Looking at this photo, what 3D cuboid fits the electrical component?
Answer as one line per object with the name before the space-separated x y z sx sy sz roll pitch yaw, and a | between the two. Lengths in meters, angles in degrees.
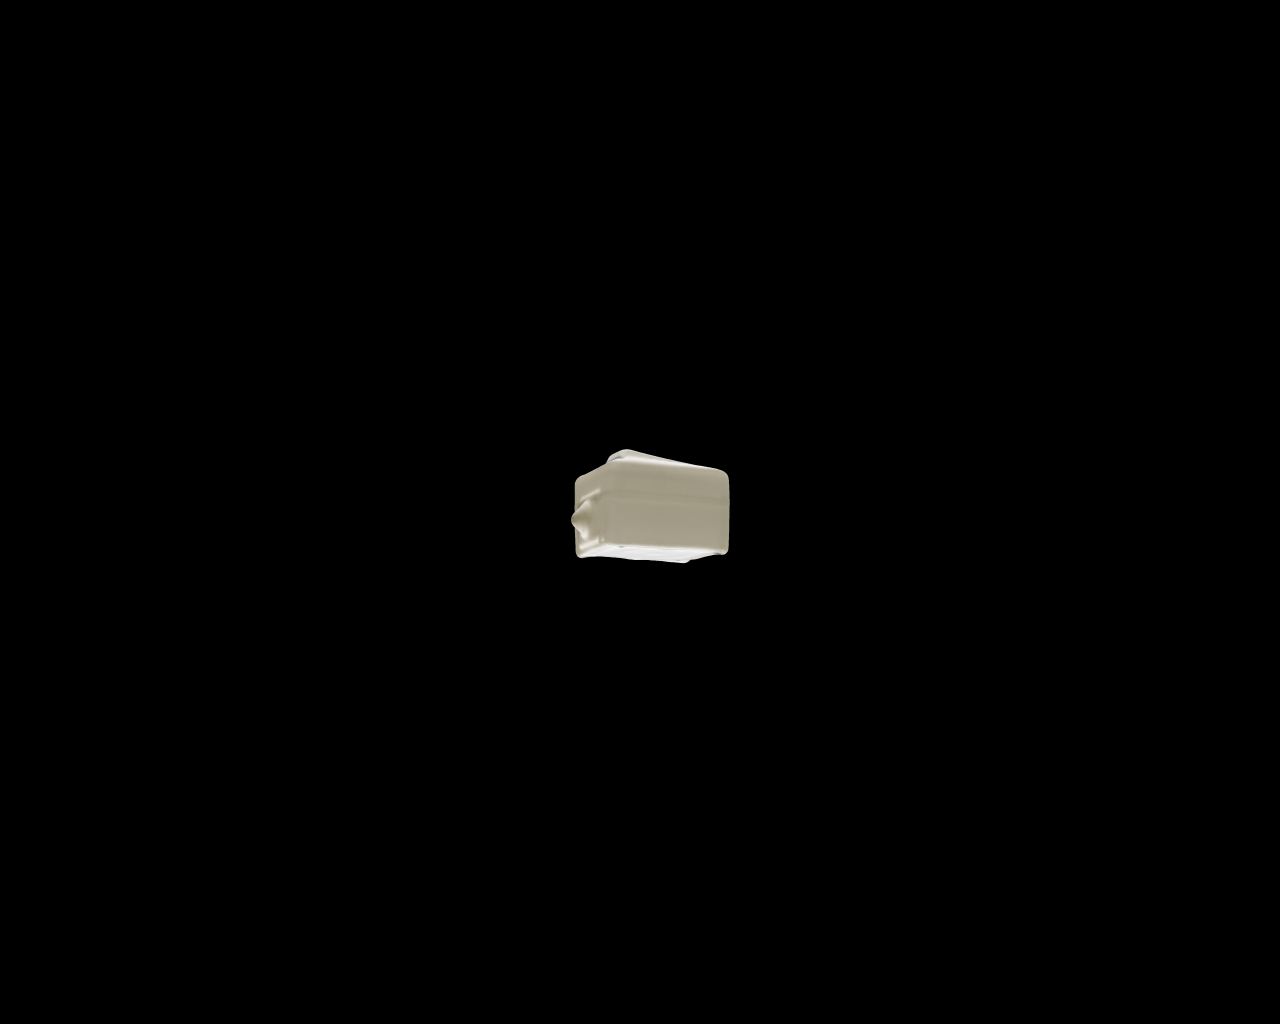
electrical component | 0.001 -0.003 0.650 0.096 0.061 0.061 5 -11 -24
